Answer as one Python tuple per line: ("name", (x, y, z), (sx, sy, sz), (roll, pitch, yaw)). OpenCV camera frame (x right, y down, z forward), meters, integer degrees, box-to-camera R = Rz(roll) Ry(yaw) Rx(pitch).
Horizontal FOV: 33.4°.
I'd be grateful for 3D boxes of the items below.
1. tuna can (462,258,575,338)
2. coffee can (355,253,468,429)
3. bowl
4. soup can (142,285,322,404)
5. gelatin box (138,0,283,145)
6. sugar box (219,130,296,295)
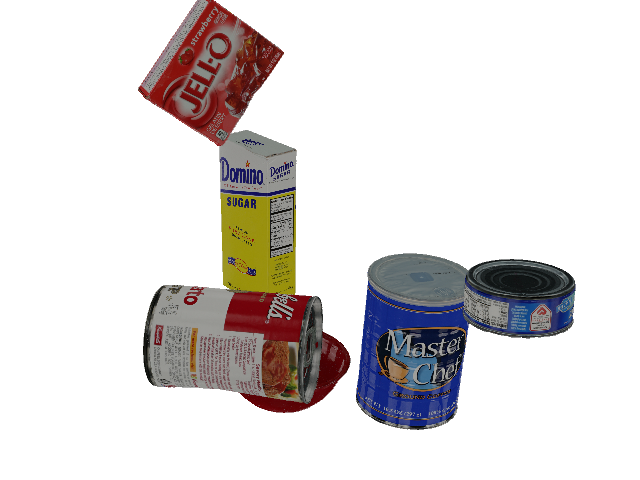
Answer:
("tuna can", (0.154, 0.044, 0.829), (0.086, 0.034, 0.086), (0, 19, 0))
("coffee can", (0.091, 0.097, 1.038), (0.103, 0.140, 0.103), (4, 24, -2))
("bowl", (-0.045, 0.162, 1.301), (0.162, 0.055, 0.162), (3, 24, -1))
("soup can", (-0.054, 0.065, 0.680), (0.102, 0.068, 0.068), (4, 1, 10))
("gelatin box", (-0.082, -0.128, 0.807), (0.073, 0.089, 0.030), (32, 5, -32))
("sugar box", (-0.068, -0.022, 1.145), (0.048, 0.176, 0.093), (-18, 28, -34))
